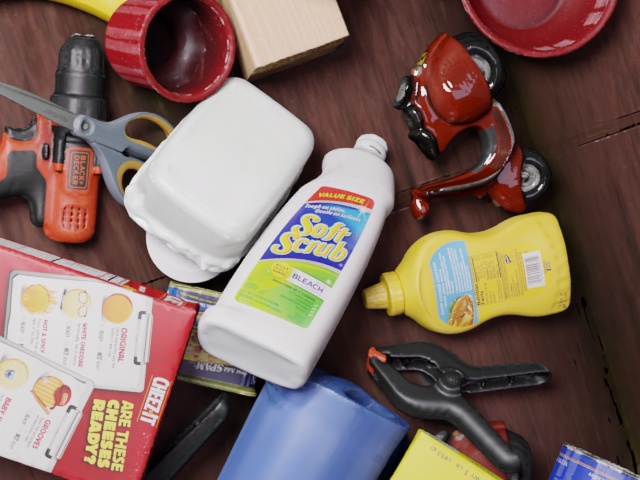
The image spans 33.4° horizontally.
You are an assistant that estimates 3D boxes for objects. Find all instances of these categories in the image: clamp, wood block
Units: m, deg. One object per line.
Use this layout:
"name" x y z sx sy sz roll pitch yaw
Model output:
"clamp" -0.160 0.218 0.942 0.164 0.036 0.210 1 101 1
"wood block" -0.058 -0.256 0.946 0.090 0.090 0.206 -22 93 -8
"clamp" 0.121 0.146 0.974 0.171 0.120 0.039 11 132 8

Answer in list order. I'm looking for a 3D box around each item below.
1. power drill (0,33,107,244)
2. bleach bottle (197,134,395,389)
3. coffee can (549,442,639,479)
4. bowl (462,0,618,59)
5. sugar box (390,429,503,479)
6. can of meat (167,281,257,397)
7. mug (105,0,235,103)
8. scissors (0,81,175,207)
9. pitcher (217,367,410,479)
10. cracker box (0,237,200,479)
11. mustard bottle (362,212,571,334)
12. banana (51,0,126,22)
"power drill" -0.275 -0.091 0.909 0.187 0.057 0.184 3 94 -23
"bleach bottle" -0.006 0.001 0.922 0.102 0.068 0.250 24 57 6
"coffee can" 0.248 0.274 0.994 0.102 0.103 0.140 24 87 -9
"bowl" 0.198 -0.248 1.004 0.162 0.055 0.162 0 91 -9
"sugar box" 0.080 0.264 0.931 0.093 0.048 0.176 32 88 10
"can of meat" -0.098 0.088 0.960 0.102 0.057 0.084 14 86 -9
"mug" -0.128 -0.180 0.920 0.093 0.082 0.117 25 86 -39
"scissors" -0.196 -0.075 0.900 0.201 0.016 0.096 1 93 -51
"pitcher" -0.026 0.235 0.946 0.149 0.145 0.243 29 90 4
"cracker box" -0.224 0.097 0.874 0.213 0.072 0.164 19 93 -3
"mustard bottle" 0.133 0.037 0.995 0.191 0.058 0.096 -11 97 -9
"banana" -0.244 -0.217 0.938 0.197 0.037 0.069 -2 91 -18
